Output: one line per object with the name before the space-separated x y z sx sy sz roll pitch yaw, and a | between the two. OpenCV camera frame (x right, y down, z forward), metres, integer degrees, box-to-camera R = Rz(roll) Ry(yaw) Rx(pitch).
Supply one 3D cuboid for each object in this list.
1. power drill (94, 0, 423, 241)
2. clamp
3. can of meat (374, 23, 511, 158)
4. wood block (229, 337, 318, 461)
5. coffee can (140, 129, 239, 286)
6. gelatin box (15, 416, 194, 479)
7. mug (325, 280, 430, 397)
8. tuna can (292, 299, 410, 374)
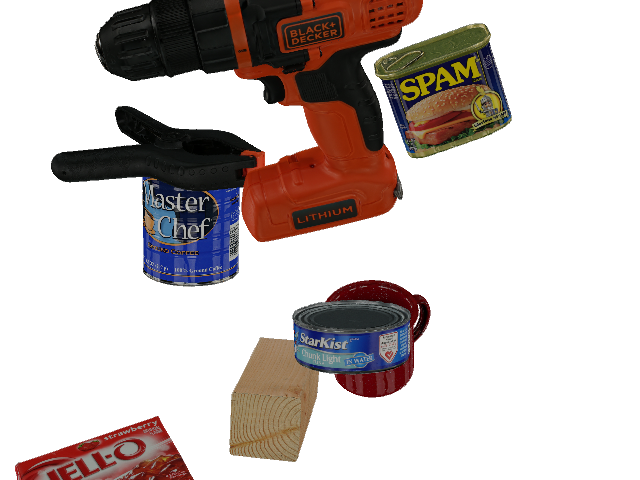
power drill | -0.026 -0.081 0.643 0.184 0.057 0.187 -12 -39 -1
clamp | -0.132 -0.068 0.879 0.172 0.039 0.120 13 39 26
can of meat | 0.108 -0.128 0.924 0.102 0.084 0.057 -18 26 8
wood block | -0.058 0.210 1.445 0.091 0.090 0.206 5 15 5
coffee can | -0.134 -0.036 1.110 0.103 0.140 0.103 2 19 -1
gelatin box | -0.120 0.141 0.602 0.089 0.030 0.073 -16 28 -20
mug | 0.060 0.094 1.053 0.117 0.081 0.093 -27 42 -26
tuna can | 0.023 0.069 0.773 0.086 0.034 0.086 -1 10 0
